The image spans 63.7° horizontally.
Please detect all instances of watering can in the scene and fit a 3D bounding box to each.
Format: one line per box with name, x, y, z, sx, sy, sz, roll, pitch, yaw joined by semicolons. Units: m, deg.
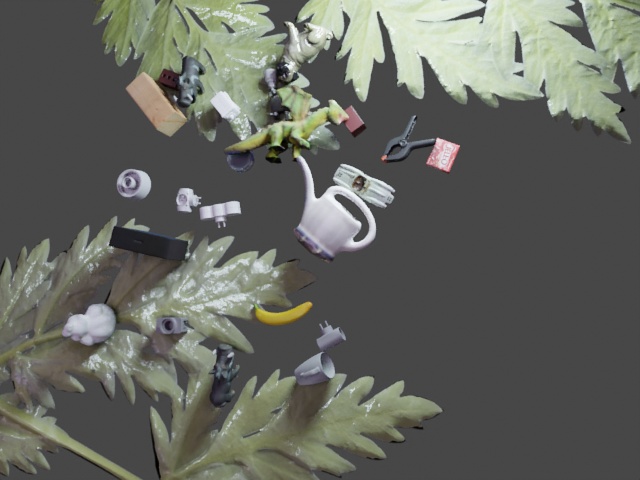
watering can;0.005;-0.080;1.581;0.349;0.224;0.104;41;4;9

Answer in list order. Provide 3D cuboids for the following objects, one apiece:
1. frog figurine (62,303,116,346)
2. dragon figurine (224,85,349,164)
frog figurine;-0.756;0.277;1.695;0.123;0.138;0.158;22;-2;14
dragon figurine;-0.112;-0.378;1.648;0.410;0.246;0.121;5;-14;18
